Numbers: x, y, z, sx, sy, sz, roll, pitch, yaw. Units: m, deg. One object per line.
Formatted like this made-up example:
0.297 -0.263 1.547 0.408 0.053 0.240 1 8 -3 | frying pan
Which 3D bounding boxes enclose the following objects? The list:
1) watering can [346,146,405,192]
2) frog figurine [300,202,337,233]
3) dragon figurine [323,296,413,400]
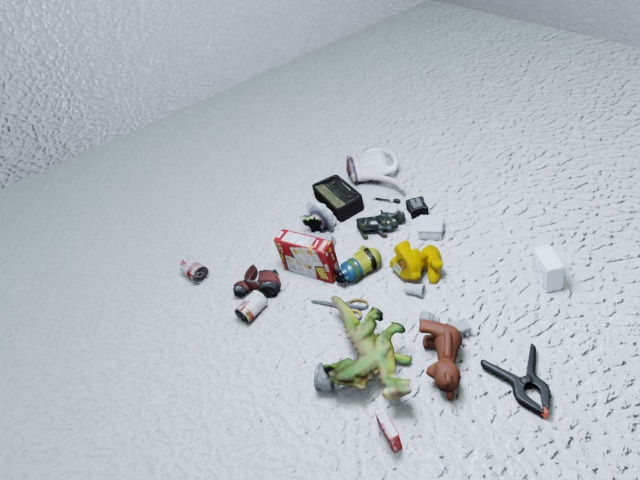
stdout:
0.229 -0.297 2.199 0.224 0.101 0.356 -13 40 2 | watering can
0.006 -0.103 2.040 0.137 0.120 0.163 32 41 1 | frog figurine
0.111 0.317 1.487 0.246 0.119 0.414 -30 42 -35 | dragon figurine
